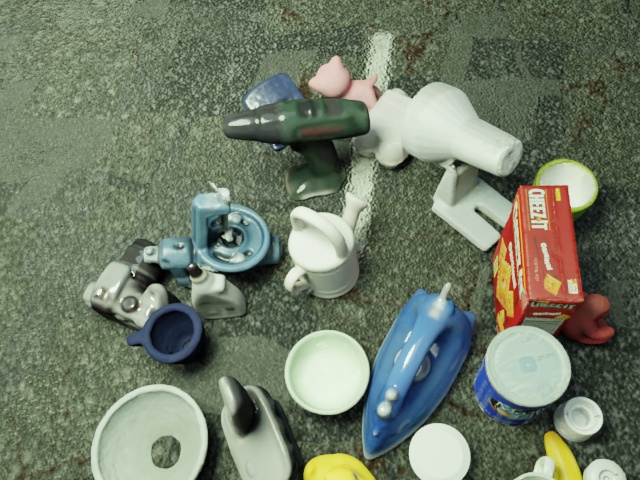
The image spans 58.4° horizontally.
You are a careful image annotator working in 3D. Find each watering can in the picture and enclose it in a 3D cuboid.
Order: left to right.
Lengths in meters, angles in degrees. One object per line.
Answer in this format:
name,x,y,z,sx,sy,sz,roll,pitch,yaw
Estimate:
watering can,0.006,0.002,0.870,0.100,0.194,0.173,13,65,14

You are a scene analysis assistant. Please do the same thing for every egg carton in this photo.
egg carton,0.133,-0.201,1.028,0.107,0.069,0.150,28,70,20

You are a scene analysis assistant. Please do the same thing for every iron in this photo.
iron,0.125,0.179,0.794,0.118,0.141,0.258,25,69,19

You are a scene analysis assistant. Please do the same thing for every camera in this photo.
camera,-0.293,0.069,0.927,0.143,0.101,0.137,17,66,15

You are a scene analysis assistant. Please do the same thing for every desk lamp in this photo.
desk lamp,0.229,-0.119,0.893,0.118,0.214,0.202,-41,65,-13

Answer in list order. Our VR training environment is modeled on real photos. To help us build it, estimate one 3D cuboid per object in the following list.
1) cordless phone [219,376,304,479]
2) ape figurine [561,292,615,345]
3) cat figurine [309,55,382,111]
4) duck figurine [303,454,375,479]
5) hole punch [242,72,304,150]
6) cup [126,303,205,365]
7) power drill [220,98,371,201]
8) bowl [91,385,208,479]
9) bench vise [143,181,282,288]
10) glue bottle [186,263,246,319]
cordless phone,-0.092,0.259,0.757,0.094,0.185,0.147,-29,63,-7
ape figurine,0.388,0.107,0.825,0.076,0.092,0.078,-6,62,5
cat figurine,0.047,-0.287,1.056,0.127,0.118,0.067,2,63,8
duck figurine,0.025,0.324,0.765,0.104,0.086,0.077,17,67,15
hole punch,-0.074,-0.240,1.062,0.109,0.091,0.101,-36,64,-11
cup,-0.225,0.157,0.877,0.117,0.095,0.091,-10,62,2
power drill,-0.029,-0.153,0.946,0.229,0.209,0.075,-13,62,1
bowl,-0.232,0.297,0.818,0.167,0.075,0.167,-3,63,6
bench vise,-0.173,0.004,0.878,0.207,0.220,0.121,-27,63,-6
glue bottle,-0.167,0.075,0.867,0.078,0.173,0.037,-5,62,5
